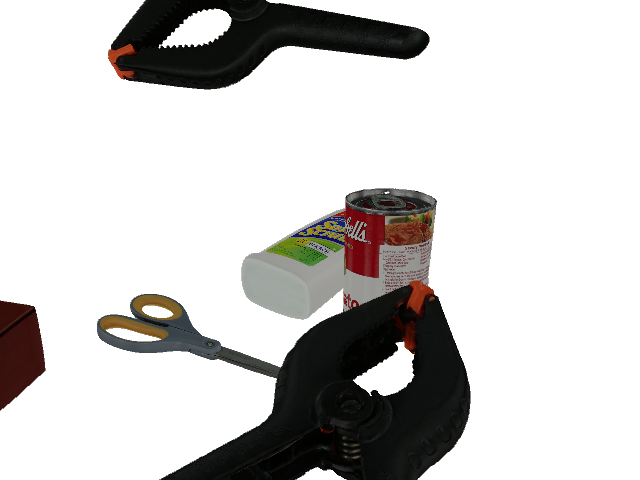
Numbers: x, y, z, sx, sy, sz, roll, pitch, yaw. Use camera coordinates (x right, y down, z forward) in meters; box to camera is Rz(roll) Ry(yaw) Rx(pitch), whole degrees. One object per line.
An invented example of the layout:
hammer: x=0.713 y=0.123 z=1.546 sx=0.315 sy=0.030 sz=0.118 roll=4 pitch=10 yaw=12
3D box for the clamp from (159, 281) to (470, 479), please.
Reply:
clamp: x=0.018 y=0.083 z=0.412 sx=0.120 sy=0.039 sz=0.171 roll=28 pitch=50 yaw=20

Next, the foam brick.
foam brick: x=-0.230 y=0.080 z=0.711 sx=0.053 sy=0.051 sz=0.078 roll=8 pitch=29 yaw=23

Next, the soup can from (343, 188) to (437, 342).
soup can: x=0.051 y=0.018 z=0.804 sx=0.068 sy=0.102 sz=0.068 roll=1 pitch=17 yaw=0

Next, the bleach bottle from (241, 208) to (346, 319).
bleach bottle: x=0.018 y=0.005 z=1.311 sx=0.103 sy=0.068 sz=0.250 roll=19 pitch=36 yaw=29

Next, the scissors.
scissors: x=-0.107 y=0.090 z=1.001 sx=0.202 sy=0.016 sz=0.096 roll=10 pitch=29 yaw=3

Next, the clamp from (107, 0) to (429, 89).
clamp: x=-0.041 y=-0.154 z=0.728 sx=0.210 sy=0.165 sz=0.036 roll=-30 pitch=-19 yaw=-4
